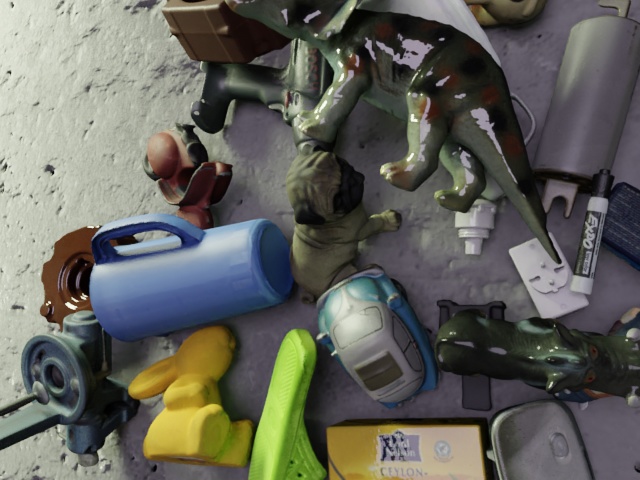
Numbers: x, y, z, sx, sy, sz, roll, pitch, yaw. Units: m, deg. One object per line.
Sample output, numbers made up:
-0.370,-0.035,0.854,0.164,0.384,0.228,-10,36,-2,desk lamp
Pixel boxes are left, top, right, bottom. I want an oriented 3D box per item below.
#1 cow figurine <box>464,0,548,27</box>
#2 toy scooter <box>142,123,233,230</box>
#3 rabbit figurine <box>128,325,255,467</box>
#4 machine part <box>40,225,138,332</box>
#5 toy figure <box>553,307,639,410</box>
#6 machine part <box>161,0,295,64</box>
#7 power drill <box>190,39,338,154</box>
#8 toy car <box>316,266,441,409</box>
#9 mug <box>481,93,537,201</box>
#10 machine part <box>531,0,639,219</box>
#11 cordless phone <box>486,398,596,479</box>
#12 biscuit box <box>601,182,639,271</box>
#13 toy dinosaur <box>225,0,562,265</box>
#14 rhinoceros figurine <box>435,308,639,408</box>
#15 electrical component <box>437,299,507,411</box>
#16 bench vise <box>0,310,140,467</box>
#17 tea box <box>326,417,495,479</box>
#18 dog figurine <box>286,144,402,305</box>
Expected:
0.250,-0.342,0.614,0.127,0.085,0.195,19,86,31,cow figurine
-0.177,-0.094,0.746,0.135,0.075,0.184,-41,67,40,toy scooter
-0.157,0.197,0.695,0.162,0.121,0.173,-9,63,32,rabbit figurine
-0.347,0.063,0.817,0.180,0.056,0.179,-5,78,22,machine part
0.295,0.114,0.527,0.154,0.057,0.064,-37,49,16,toy figure
-0.087,-0.318,0.704,0.201,0.087,0.201,20,59,41,machine part
-0.070,-0.183,0.728,0.208,0.086,0.232,4,81,28,power drill
0.061,0.119,0.584,0.109,0.103,0.161,-29,93,16,toy car
0.192,-0.104,0.603,0.109,0.080,0.107,-34,79,11,mug
0.283,-0.139,0.566,0.079,0.079,0.243,17,86,25,machine part
0.194,0.226,0.480,0.089,0.184,0.146,-18,74,25,cordless phone
0.358,0.024,0.513,0.203,0.059,0.063,40,99,24,biscuit box
0.096,-0.155,0.536,0.405,0.131,0.192,30,108,10,toy dinosaur
0.204,0.101,0.492,0.191,0.112,0.073,5,78,25,rhinoceros figurine
0.166,0.125,0.586,0.075,0.047,0.119,1,79,24,electrical component
-0.344,0.211,0.679,0.129,0.240,0.223,22,108,22,bench vise
0.098,0.246,0.582,0.170,0.068,0.098,-11,77,23,tea box
-0.004,-0.005,0.605,0.121,0.190,0.172,18,90,25,dog figurine
